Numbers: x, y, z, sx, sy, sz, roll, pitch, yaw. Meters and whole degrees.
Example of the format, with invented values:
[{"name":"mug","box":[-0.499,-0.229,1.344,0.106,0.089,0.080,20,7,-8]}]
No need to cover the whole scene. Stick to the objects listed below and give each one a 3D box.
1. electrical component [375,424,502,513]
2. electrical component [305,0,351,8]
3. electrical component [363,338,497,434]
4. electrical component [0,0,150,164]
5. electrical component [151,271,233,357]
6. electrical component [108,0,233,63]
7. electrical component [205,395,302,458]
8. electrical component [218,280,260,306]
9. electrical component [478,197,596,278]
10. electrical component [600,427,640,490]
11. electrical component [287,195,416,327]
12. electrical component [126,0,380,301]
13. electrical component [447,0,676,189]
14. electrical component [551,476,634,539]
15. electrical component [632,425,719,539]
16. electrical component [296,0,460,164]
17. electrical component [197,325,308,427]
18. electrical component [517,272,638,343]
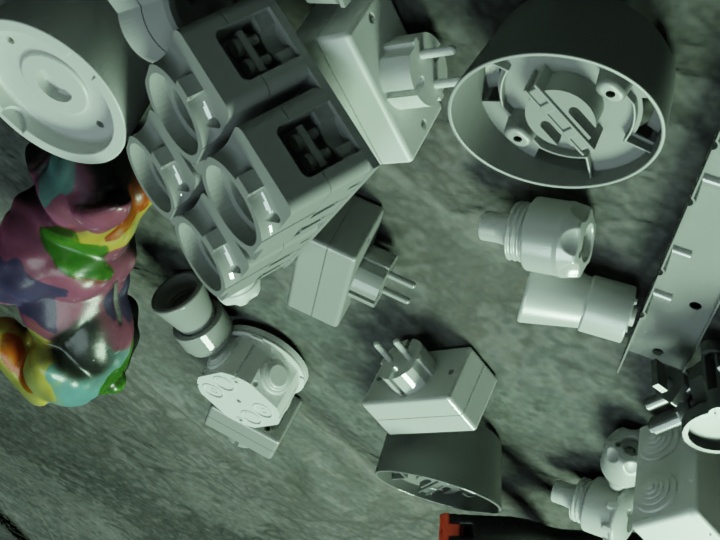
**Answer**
[{"name":"electrical component","box":[0.062,0.153,0.828,0.099,0.064,0.099,9,147,6]},{"name":"electrical component","box":[-0.006,-0.159,0.490,0.057,0.058,0.078,10,141,30]},{"name":"electrical component","box":[0.039,0.075,0.766,0.083,0.047,0.075,-11,129,43]},{"name":"electrical component","box":[-0.173,-0.124,0.649,0.108,0.060,0.108,19,145,14]},{"name":"electrical component","box":[-0.129,0.035,0.836,0.045,0.045,0.055,1,137,34]},{"name":"electrical component","box":[-0.133,-0.169,0.569,0.074,0.052,0.138,-4,134,38]},{"name":"electrical component","box":[-0.096,0.130,0.932,0.066,0.047,0.076,29,146,0]},{"name":"electrical component","box":[-0.094,-0.004,0.770,0.035,0.035,0.061,9,139,26]},{"name":"electrical component","box":[0.098,-0.020,0.605,0.062,0.043,0.043,11,142,26]},{"name":"electrical component","box":[0.185,0.137,0.753,0.035,0.035,0.061,19,147,14]},{"name":"electrical component","box":[0.000,0.000,0.697,0.076,0.047,0.083,25,145,6]},{"name":"electrical component","box":[-0.070,-0.057,0.593,0.105,0.060,0.186,58,157,3]},{"name":"electrical component","box":[0.098,-0.081,0.509,0.099,0.064,0.099,19,144,14]},{"name":"electrical component","box":[0.174,0.174,0.802,0.062,0.048,0.048,15,144,32]},{"name":"electrical component","box":[0.219,0.149,0.690,0.048,0.099,0.099,-27,118,37]},{"name":"electrical component","box":[0.020,-0.101,0.553,0.076,0.047,0.083,0,136,35]},{"name":"electrical component","box":[-0.086,0.086,0.865,0.080,0.051,0.080,19,145,14]},{"name":"electrical component","box":[0.130,0.018,0.635,0.065,0.044,0.044,16,144,10]}]
